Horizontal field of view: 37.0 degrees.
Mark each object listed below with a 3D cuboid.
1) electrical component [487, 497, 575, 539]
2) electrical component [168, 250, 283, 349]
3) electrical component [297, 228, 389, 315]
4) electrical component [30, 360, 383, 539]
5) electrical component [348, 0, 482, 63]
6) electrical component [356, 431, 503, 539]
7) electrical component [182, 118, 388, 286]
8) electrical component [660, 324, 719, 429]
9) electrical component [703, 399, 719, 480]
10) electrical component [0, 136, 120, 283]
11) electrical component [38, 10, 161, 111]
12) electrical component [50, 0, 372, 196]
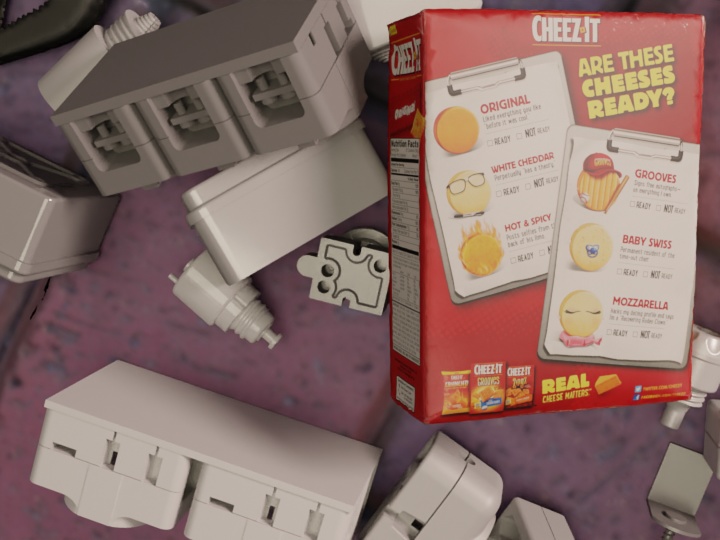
[{"bbox_3d":[0.114,0.188,0.659,0.077,0.047,0.065,25,111,-19],"label":"electrical component"},{"bbox_3d":[-0.081,0.020,0.675,0.078,0.040,0.040,41,102,2],"label":"electrical component"},{"bbox_3d":[0.000,0.000,0.650,0.066,0.055,0.048,14,100,8],"label":"electrical component"},{"bbox_3d":[-0.090,0.123,0.657,0.186,0.105,0.060,18,100,7],"label":"electrical component"},{"bbox_3d":[0.018,-0.176,0.627,0.100,0.048,0.099,-19,94,12],"label":"electrical component"},{"bbox_3d":[0.044,0.156,0.665,0.059,0.054,0.095,36,102,4],"label":"electrical component"},{"bbox_3d":[-0.044,-0.043,0.627,0.113,0.078,0.057,-30,95,-8],"label":"electrical component"},{"bbox_3d":[0.194,0.065,0.636,0.035,0.035,0.061,21,102,7],"label":"electrical component"},{"bbox_3d":[0.246,0.119,0.625,0.083,0.047,0.075,3,95,8],"label":"electrical component"},{"bbox_3d":[-0.220,-0.043,0.656,0.109,0.109,0.056,26,99,6],"label":"electrical component"},{"bbox_3d":[-0.155,-0.129,0.666,0.081,0.043,0.043,-40,89,12],"label":"electrical component"},{"bbox_3d":[-0.077,-0.098,0.591,0.150,0.089,0.061,-12,123,24],"label":"electrical component"}]
